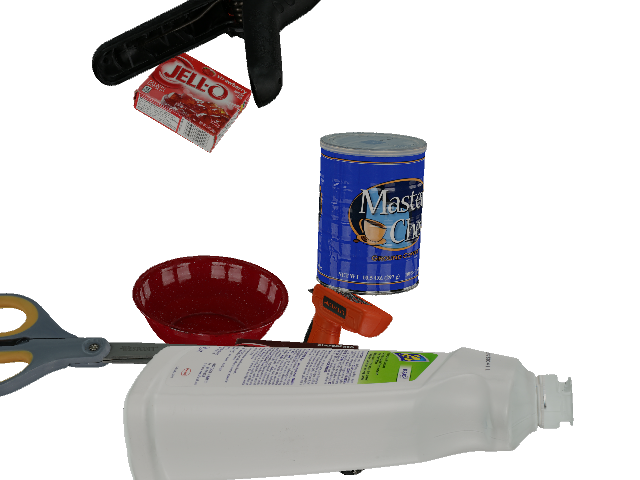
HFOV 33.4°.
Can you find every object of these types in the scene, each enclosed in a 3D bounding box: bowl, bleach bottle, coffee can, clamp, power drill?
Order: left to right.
[{"bbox_3d":[-0.116,0.076,1.118,0.162,0.055,0.162,5,28,-3],"label":"bowl"},{"bbox_3d":[-0.041,-0.135,0.634,0.120,0.039,0.171,23,55,26],"label":"clamp"},{"bbox_3d":[0.015,0.158,1.245,0.057,0.188,0.185,15,10,-44],"label":"power drill"},{"bbox_3d":[0.020,0.100,0.627,0.251,0.068,0.102,-2,17,10],"label":"bleach bottle"},{"bbox_3d":[0.048,-0.028,1.039,0.103,0.140,0.103,2,15,-1],"label":"coffee can"}]

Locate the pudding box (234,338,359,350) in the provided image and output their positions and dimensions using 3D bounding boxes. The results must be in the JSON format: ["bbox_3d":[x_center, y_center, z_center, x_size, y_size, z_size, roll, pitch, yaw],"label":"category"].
[{"bbox_3d":[-0.025,0.119,0.914,0.113,0.039,0.090,5,19,3],"label":"pudding box"}]

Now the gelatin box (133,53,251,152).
[{"bbox_3d":[-0.122,-0.136,1.019,0.089,0.073,0.030,31,-38,2],"label":"gelatin box"}]

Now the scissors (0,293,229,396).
[{"bbox_3d":[-0.161,0.063,0.722,0.201,0.016,0.096,-10,44,-6],"label":"scissors"}]
